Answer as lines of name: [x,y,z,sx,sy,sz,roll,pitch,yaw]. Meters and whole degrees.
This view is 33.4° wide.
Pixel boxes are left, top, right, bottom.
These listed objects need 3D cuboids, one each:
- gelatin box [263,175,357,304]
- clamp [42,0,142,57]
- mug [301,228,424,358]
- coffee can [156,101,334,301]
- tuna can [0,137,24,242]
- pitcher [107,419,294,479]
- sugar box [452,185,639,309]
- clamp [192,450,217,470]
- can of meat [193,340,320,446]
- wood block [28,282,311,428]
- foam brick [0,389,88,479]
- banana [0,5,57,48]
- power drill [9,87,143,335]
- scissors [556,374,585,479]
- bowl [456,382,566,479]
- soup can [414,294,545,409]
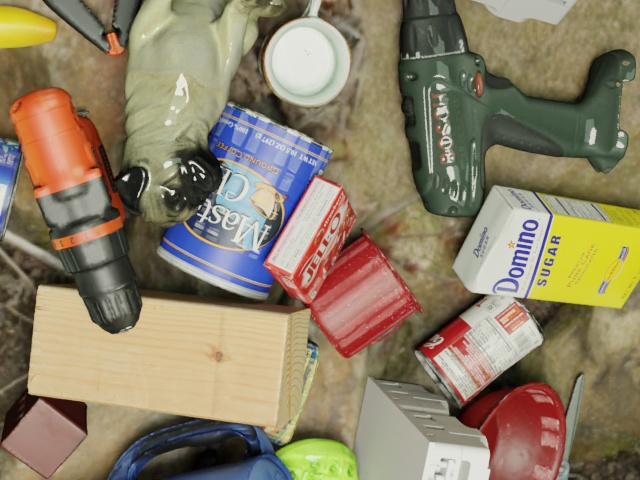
gelatin box: [-0.006,0.001,0.881,0.030,0.073,0.089,24,77,19]
clamp: [-0.188,-0.257,0.870,0.164,0.036,0.210,-24,99,-7]
mug: [0.036,0.056,0.949,0.081,0.093,0.117,-36,141,0]
coffee can: [-0.063,-0.033,0.898,0.102,0.103,0.140,24,93,-15]
tuna can: [-0.264,-0.042,0.863,0.033,0.086,0.086,13,96,-15]
pitcher: [-0.138,0.250,0.884,0.243,0.149,0.145,-13,109,18]
sugar box: [0.216,0.009,0.959,0.176,0.048,0.093,5,124,-28]
clamp: [-0.108,0.289,0.974,0.120,0.039,0.171,38,89,-11]
can of meat: [-0.056,0.125,0.949,0.083,0.057,0.102,20,94,-16]
wood block: [-0.121,0.090,0.870,0.206,0.090,0.091,6,90,11]
foam brick: [-0.233,0.156,0.905,0.051,0.078,0.053,42,89,-16]
banana: [-0.313,-0.148,0.864,0.197,0.037,0.069,-31,121,-4]
power drill: [-0.183,-0.028,0.830,0.057,0.188,0.184,-18,101,-10]
scissors: [0.216,0.232,1.044,0.096,0.016,0.202,-5,99,-11]
bowl: [0.160,0.200,0.986,0.161,0.055,0.162,-17,115,-41]
soup can: [0.147,0.098,0.981,0.102,0.068,0.068,-37,104,-5]
